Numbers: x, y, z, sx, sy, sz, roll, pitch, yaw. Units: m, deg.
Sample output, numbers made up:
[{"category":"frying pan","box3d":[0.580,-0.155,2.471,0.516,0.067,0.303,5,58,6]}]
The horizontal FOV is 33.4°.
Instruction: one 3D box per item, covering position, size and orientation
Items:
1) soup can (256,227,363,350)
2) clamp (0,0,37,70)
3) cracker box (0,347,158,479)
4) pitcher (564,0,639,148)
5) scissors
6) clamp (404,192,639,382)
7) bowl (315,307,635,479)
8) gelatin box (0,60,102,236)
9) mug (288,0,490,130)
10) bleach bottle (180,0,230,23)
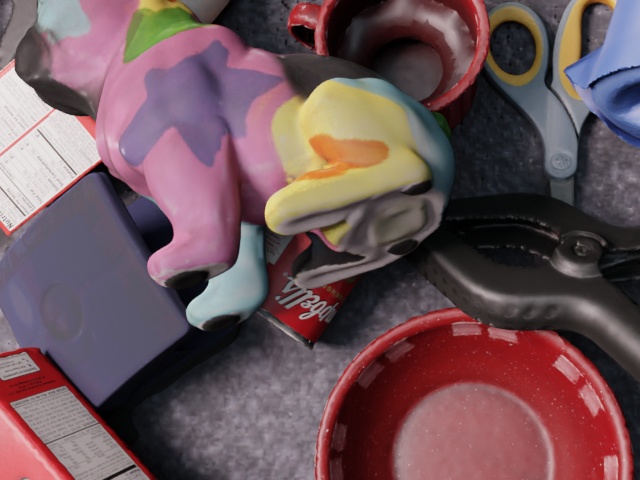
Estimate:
[{"category":"soup can","box3d":[-0.004,0.001,0.596,0.068,0.068,0.102,34,85,13]},{"category":"clamp","box3d":[-0.197,-0.178,0.675,0.120,0.039,0.171,-16,81,11]},{"category":"cracker box","box3d":[-0.141,0.188,0.558,0.214,0.072,0.164,44,109,13]},{"category":"pitcher","box3d":[0.244,-0.164,0.561,0.149,0.145,0.243,20,79,-12]},{"category":"scissors","box3d":[0.121,-0.055,0.615,0.096,0.016,0.202,17,82,13]},{"category":"clamp","box3d":[0.134,0.024,0.540,0.210,0.036,0.164,10,42,15]},{"category":"bowl","box3d":[0.080,0.119,0.567,0.162,0.055,0.162,-2,79,8]},{"category":"gelatin box","box3d":[-0.166,-0.058,0.606,0.089,0.030,0.073,-36,101,15]},{"category":"mug","box3d":[0.037,-0.105,0.603,0.117,0.081,0.093,17,82,11]},{"category":"bleach bottle","box3d":[-0.113,-0.154,0.646,0.103,0.068,0.251,39,89,14]}]
